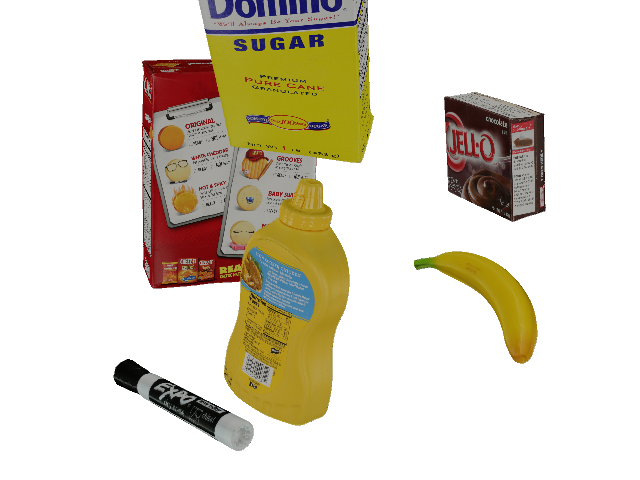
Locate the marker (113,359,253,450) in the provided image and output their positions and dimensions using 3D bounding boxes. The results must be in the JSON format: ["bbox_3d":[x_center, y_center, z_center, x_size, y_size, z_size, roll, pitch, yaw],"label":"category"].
[{"bbox_3d":[-0.089,0.101,0.669,0.121,0.020,0.020,19,12,40],"label":"marker"}]

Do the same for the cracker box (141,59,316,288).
[{"bbox_3d":[-0.090,-0.067,1.040,0.164,0.214,0.072,-4,22,-19],"label":"cracker box"}]

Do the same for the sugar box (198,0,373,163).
[{"bbox_3d":[-0.018,-0.117,0.637,0.093,0.048,0.176,7,-28,9],"label":"sugar box"}]

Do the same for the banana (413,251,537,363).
[{"bbox_3d":[0.177,0.060,1.116,0.069,0.037,0.198,-36,39,-8],"label":"banana"}]

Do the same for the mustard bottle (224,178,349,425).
[{"bbox_3d":[-0.023,0.043,0.847,0.096,0.192,0.058,27,27,38],"label":"mustard bottle"}]

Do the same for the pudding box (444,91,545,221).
[{"bbox_3d":[0.150,-0.075,0.927,0.039,0.090,0.114,-14,21,-22],"label":"pudding box"}]
